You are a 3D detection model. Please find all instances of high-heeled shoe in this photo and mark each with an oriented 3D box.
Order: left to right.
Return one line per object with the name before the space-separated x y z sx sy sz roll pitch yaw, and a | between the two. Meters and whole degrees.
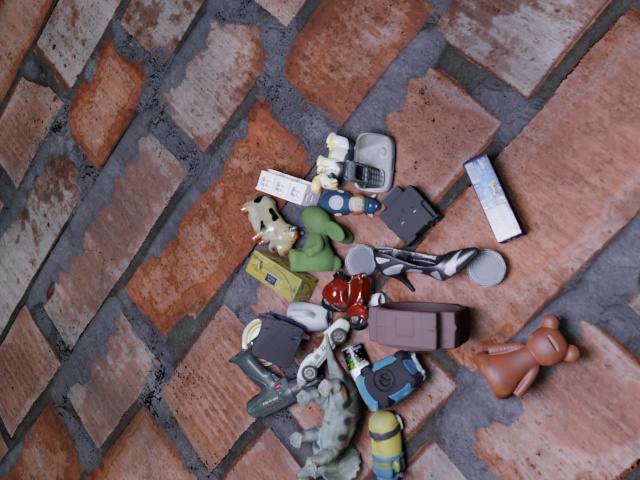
high-heeled shoe | 0.238 0.032 1.251 0.145 0.086 0.249 51 131 -2

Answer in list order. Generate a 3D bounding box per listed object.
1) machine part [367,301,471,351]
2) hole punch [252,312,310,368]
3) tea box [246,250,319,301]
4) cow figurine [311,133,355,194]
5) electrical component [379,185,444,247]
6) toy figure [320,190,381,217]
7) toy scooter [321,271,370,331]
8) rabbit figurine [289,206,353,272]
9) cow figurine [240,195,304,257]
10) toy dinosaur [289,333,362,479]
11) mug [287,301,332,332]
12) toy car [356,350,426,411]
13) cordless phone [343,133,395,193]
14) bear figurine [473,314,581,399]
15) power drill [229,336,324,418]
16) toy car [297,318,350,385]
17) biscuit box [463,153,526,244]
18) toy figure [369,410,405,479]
machine part | 0.223 0.189 1.203 0.201 0.201 0.087 0 91 28
hole punch | -0.103 0.247 1.368 0.142 0.092 0.115 24 96 1
tea box | -0.102 0.094 1.442 0.170 0.098 0.068 29 100 28
cow figurine | 0.040 -0.186 1.382 0.098 0.068 0.167 20 81 6
electrical component | 0.212 -0.066 1.305 0.115 0.058 0.134 -47 68 16
toy figure | 0.078 -0.091 1.380 0.155 0.058 0.064 6 122 27
toy scooter | 0.072 0.129 1.330 0.184 0.075 0.135 31 113 54
rabbit figurine | -0.003 -0.004 1.380 0.159 0.121 0.170 -1 90 22
cow figurine | -0.127 -0.039 1.469 0.127 0.085 0.195 -32 64 11
toy dinosaur | 0.040 0.428 1.302 0.131 0.192 0.404 20 97 45
mug | -0.028 0.196 1.397 0.107 0.109 0.081 -2 66 19
toy car | 0.173 0.328 1.277 0.162 0.103 0.109 -35 70 8
cordless phone | 0.105 -0.194 1.298 0.089 0.184 0.146 5 90 33
bear figurine | 0.438 0.250 1.149 0.196 0.132 0.120 -34 73 3
power drill | -0.130 0.355 1.442 0.232 0.086 0.207 -39 90 14
toy car | 0.008 0.282 1.362 0.056 0.073 0.201 39 86 10
biscuit box | 0.391 -0.093 1.207 0.059 0.062 0.202 -26 75 25
toy figure | 0.160 0.499 1.283 0.082 0.089 0.180 -2 84 20
